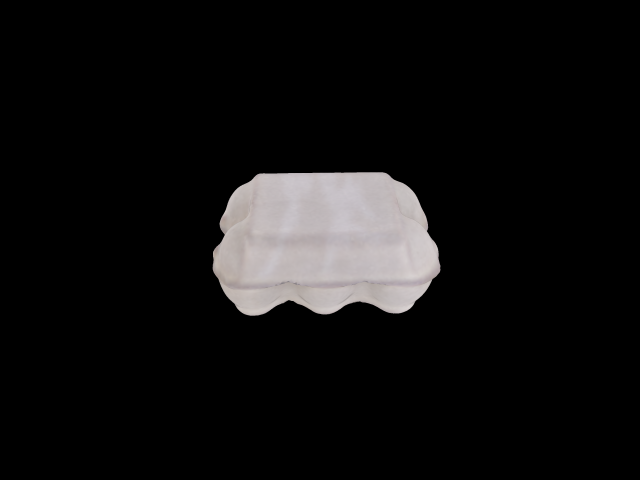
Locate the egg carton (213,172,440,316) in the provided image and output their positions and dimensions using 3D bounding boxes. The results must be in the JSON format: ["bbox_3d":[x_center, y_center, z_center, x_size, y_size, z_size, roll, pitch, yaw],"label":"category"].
[{"bbox_3d":[0.004,0.001,0.400,0.150,0.069,0.107,-2,36,-2],"label":"egg carton"}]
